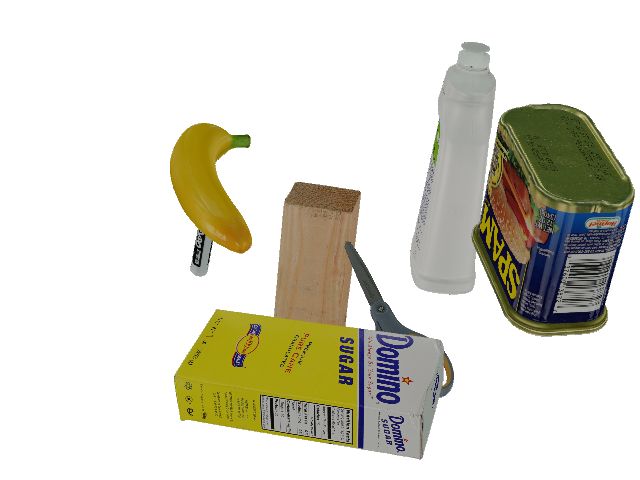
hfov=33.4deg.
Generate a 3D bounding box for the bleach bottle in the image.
[{"bbox_3d":[0.140,-0.076,1.092,0.068,0.251,0.102,4,30,-2],"label":"bleach bottle"}]

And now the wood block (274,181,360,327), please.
[{"bbox_3d":[-0.007,0.038,1.404,0.090,0.206,0.090,9,23,6],"label":"wood block"}]

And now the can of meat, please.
[{"bbox_3d":[0.123,-0.014,0.572,0.057,0.084,0.102,-2,38,-9],"label":"can of meat"}]

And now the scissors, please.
[{"bbox_3d":[0.046,0.082,1.011,0.096,0.016,0.202,-27,52,-21],"label":"scissors"}]

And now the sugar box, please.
[{"bbox_3d":[-0.005,0.098,0.759,0.176,0.048,0.093,4,30,14],"label":"sugar box"}]

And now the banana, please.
[{"bbox_3d":[-0.090,-0.054,0.881,0.069,0.037,0.198,5,32,-7],"label":"banana"}]

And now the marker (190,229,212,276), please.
[{"bbox_3d":[-0.120,-0.009,1.124,0.020,0.020,0.121,0,-43,-17],"label":"marker"}]
